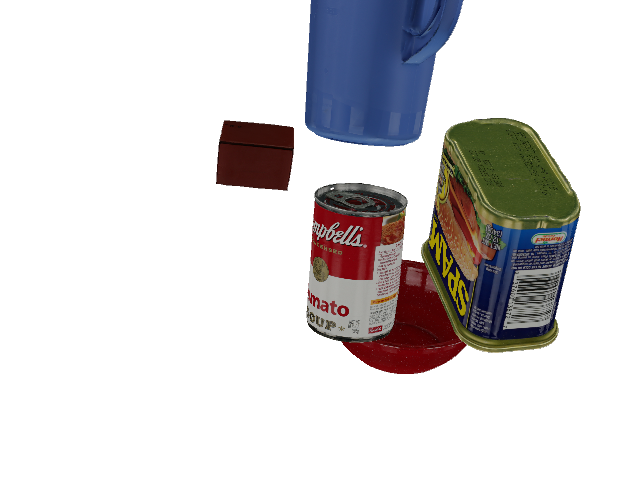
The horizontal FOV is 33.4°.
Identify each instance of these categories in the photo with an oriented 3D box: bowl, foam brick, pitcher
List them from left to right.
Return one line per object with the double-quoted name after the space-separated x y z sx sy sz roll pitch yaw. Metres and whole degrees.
-0.068 -0.090 1.122 0.078 0.051 0.053 6 31 -2 "foam brick"
0.057 -0.208 0.940 0.145 0.243 0.149 8 15 7 "pitcher"
0.077 0.079 1.018 0.162 0.055 0.162 3 28 -2 "bowl"

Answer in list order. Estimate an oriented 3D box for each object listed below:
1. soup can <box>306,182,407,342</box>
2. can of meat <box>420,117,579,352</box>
0.025 0.016 0.789 0.068 0.102 0.068 4 21 -2 "soup can"
0.095 -0.005 0.569 0.057 0.084 0.102 -4 37 -11 "can of meat"
